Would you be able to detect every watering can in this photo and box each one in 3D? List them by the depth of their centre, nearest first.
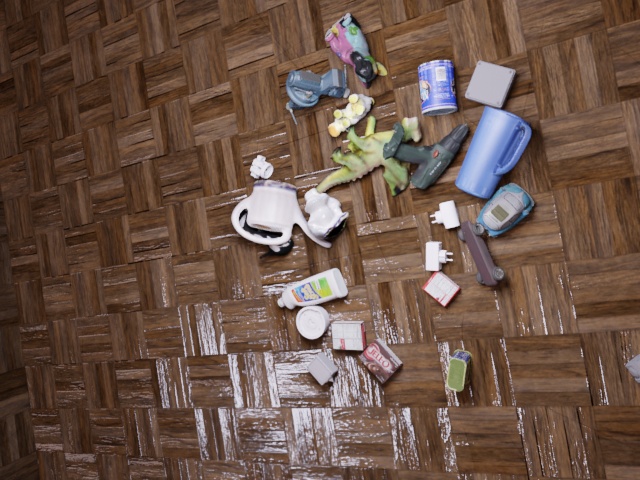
[{"bbox_3d":[-0.122,-0.088,1.750,0.347,0.103,0.227,8,78,-1],"label":"watering can"}]

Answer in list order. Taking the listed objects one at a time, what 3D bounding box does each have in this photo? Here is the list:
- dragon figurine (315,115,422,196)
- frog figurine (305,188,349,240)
[{"bbox_3d":[0.169,-0.233,1.621,0.244,0.123,0.403,40,117,10],"label":"dragon figurine"},{"bbox_3d":[0.005,-0.085,1.685,0.161,0.122,0.137,43,96,21],"label":"frog figurine"}]
